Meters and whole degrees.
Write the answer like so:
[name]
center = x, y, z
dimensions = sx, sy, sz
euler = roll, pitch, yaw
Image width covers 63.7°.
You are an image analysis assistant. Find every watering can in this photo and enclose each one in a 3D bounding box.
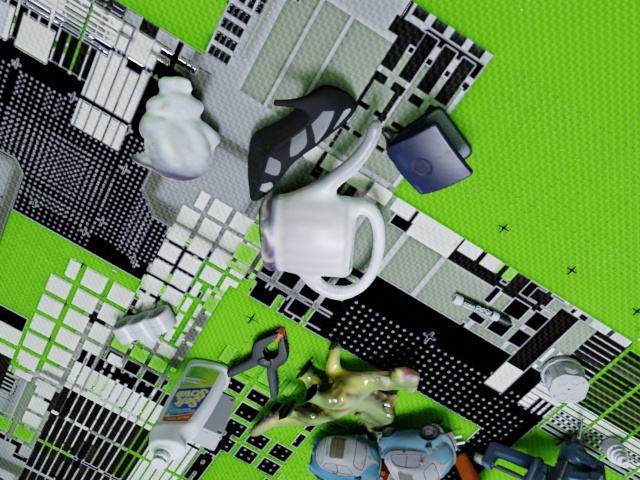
[watering can]
center = 0.003, -0.045, 0.888
dimensions = 0.224, 0.106, 0.340
euler = 4, 118, 6

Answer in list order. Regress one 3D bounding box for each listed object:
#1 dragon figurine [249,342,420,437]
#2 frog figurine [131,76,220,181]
[dragon figurine]
center = 0.049, 0.356, 1.082
dimensions = 0.241, 0.125, 0.403
euler = 32, 125, -17
[frog figurine]
center = -0.229, -0.184, 0.858
dimensions = 0.137, 0.125, 0.157
euler = 10, 112, -34
